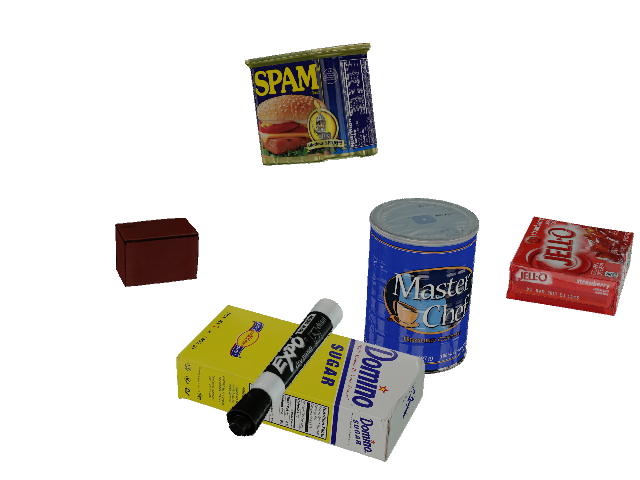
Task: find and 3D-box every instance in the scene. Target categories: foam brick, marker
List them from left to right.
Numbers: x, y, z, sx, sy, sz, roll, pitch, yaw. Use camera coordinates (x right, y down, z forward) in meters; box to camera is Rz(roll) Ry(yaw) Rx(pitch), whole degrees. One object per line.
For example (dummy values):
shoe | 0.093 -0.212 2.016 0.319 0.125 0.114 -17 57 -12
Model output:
foam brick | -0.170 0.011 1.105 0.078 0.051 0.053 -6 22 -20
marker | -0.020 0.073 0.622 0.020 0.020 0.121 0 29 29

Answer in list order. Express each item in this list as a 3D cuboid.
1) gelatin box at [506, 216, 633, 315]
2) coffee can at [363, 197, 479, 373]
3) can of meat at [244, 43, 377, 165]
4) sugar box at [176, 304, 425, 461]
gelatin box | 0.175 0.016 0.742 0.073 0.030 0.089 10 26 19
coffee can | 0.095 0.042 1.027 0.103 0.140 0.103 1 24 -1
can of meat | -0.006 -0.103 0.822 0.102 0.084 0.057 1 12 44
sugar box | -0.014 0.107 0.835 0.176 0.048 0.093 11 29 19
